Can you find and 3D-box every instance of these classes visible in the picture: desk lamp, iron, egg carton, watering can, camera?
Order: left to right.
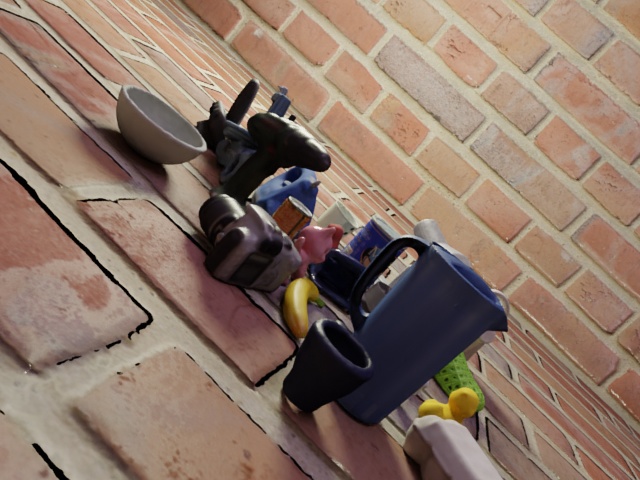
[{"bbox_3d":[-0.108,-0.007,0.850,0.136,0.100,0.144,51,16,32],"label":"camera"},{"bbox_3d":[-0.060,-0.108,1.212,0.119,0.141,0.258,37,14,-22],"label":"iron"},{"bbox_3d":[0.218,0.067,1.298,0.118,0.213,0.202,29,19,-44],"label":"desk lamp"},{"bbox_3d":[0.181,0.306,0.764,0.108,0.069,0.150,29,19,-45],"label":"egg carton"},{"bbox_3d":[0.364,0.201,1.339,0.101,0.194,0.172,35,15,-28],"label":"watering can"}]

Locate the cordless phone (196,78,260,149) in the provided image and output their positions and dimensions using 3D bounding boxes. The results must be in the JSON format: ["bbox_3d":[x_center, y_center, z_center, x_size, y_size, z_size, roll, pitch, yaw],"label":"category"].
[{"bbox_3d":[-0.196,-0.296,1.314,0.094,0.185,0.147,35,15,-29],"label":"cordless phone"}]

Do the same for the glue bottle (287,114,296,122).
[{"bbox_3d":[-0.117,-0.234,1.373,0.078,0.173,0.037,43,13,2],"label":"glue bottle"}]

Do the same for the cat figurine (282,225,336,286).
[{"bbox_3d":[-0.025,0.014,0.984,0.067,0.117,0.128,46,14,15],"label":"cat figurine"}]

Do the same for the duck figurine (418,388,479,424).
[{"bbox_3d":[0.215,0.274,0.925,0.105,0.086,0.077,28,20,-46],"label":"duck figurine"}]

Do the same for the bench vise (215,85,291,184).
[{"bbox_3d":[-0.116,-0.202,1.174,0.122,0.219,0.207,25,22,-51],"label":"bench vise"}]

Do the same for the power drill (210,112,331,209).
[{"bbox_3d":[-0.095,-0.124,1.017,0.076,0.208,0.229,28,19,-46],"label":"power drill"}]

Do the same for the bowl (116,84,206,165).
[{"bbox_3d":[-0.277,-0.179,0.960,0.168,0.074,0.167,40,14,-11],"label":"bowl"}]

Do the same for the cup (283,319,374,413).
[{"bbox_3d":[0.001,0.150,0.685,0.092,0.095,0.117,39,14,-14],"label":"cup"}]

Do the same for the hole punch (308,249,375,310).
[{"bbox_3d":[0.038,0.058,1.083,0.109,0.091,0.101,38,14,-18],"label":"hole punch"}]

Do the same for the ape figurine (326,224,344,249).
[{"bbox_3d":[0.011,0.004,1.170,0.076,0.092,0.078,42,13,-3],"label":"ape figurine"}]
